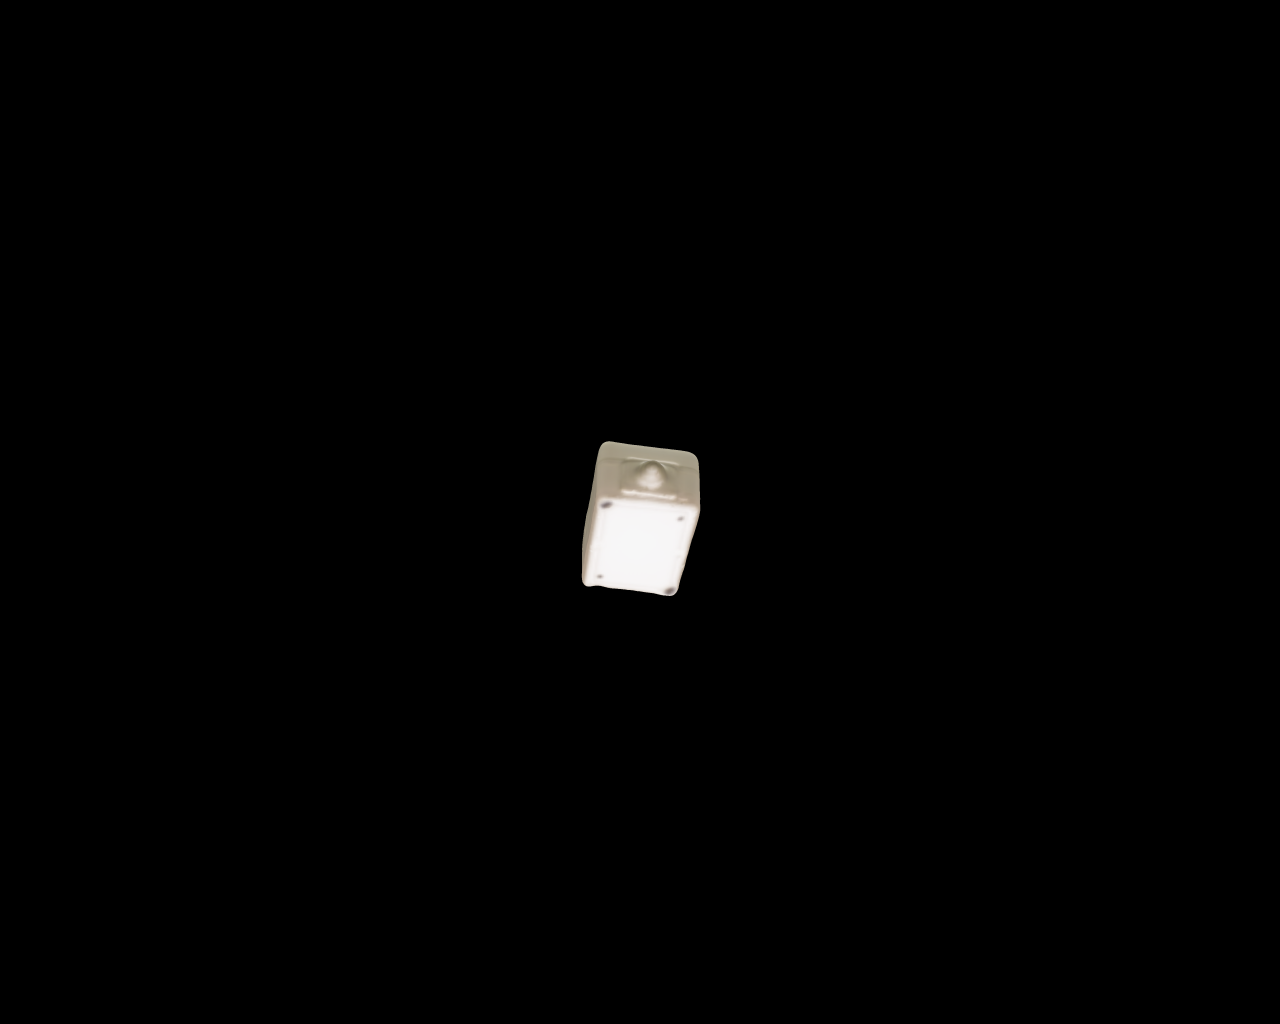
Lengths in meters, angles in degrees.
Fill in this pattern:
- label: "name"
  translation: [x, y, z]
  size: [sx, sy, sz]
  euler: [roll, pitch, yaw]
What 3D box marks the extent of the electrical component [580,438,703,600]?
- label: "electrical component"
  translation: [0.001, -0.003, 0.650]
  size: [0.062, 0.096, 0.061]
  euler: [7, 43, -7]
